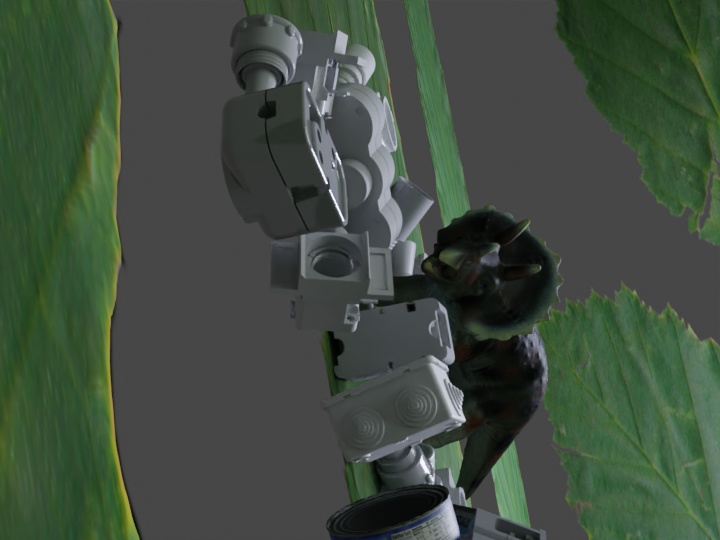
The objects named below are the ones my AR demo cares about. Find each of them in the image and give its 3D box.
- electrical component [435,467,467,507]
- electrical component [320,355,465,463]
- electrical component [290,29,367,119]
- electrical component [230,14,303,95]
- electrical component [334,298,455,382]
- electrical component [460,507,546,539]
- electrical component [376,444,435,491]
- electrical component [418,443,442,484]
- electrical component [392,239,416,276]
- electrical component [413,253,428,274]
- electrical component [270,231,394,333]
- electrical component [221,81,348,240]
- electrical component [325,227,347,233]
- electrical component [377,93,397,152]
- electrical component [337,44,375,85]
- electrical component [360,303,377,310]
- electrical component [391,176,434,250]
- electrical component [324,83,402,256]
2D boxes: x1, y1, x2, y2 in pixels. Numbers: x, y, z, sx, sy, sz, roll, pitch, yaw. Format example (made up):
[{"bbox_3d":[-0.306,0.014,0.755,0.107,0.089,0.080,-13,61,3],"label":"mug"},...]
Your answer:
[{"bbox_3d":[0.072,0.236,1.012,0.089,0.056,0.050,-87,162,-55],"label":"electrical component"},{"bbox_3d":[0.028,0.105,0.795,0.100,0.100,0.048,40,27,-75],"label":"electrical component"},{"bbox_3d":[-0.040,-0.144,0.781,0.042,0.081,0.063,-31,132,-79],"label":"electrical component"},{"bbox_3d":[-0.064,-0.133,0.705,0.048,0.048,0.062,66,23,-52],"label":"electrical component"},{"bbox_3d":[0.026,0.057,0.858,0.056,0.089,0.050,38,42,-75],"label":"electrical component"},{"bbox_3d":[0.066,0.267,0.727,0.105,0.060,0.186,-25,135,-80],"label":"electrical component"},{"bbox_3d":[0.033,0.162,0.917,0.048,0.048,0.062,-86,155,-56],"label":"electrical component"},{"bbox_3d":[0.051,0.192,0.978,0.045,0.045,0.055,-74,152,-69],"label":"electrical component"},{"bbox_3d":[0.039,0.005,1.130,0.044,0.044,0.065,52,33,-69],"label":"electrical component"},{"bbox_3d":[0.060,0.024,1.194,0.080,0.051,0.080,-11,90,-80],"label":"electrical component"},{"bbox_3d":[-0.020,0.009,0.719,0.063,0.081,0.042,101,-10,-48],"label":"electrical component"},{"bbox_3d":[-0.049,-0.065,0.664,0.095,0.059,0.053,66,16,-52],"label":"electrical component"},{"bbox_3d":[-0.021,-0.002,0.795,0.081,0.043,0.043,-87,162,-58],"label":"electrical component"},{"bbox_3d":[0.002,-0.135,1.035,0.089,0.056,0.050,-76,153,-68],"label":"electrical component"},{"bbox_3d":[-0.013,-0.191,1.062,0.078,0.040,0.040,-63,144,-46],"label":"electrical component"},{"bbox_3d":[0.000,0.000,0.917,0.040,0.040,0.078,-78,155,-66],"label":"electrical component"},{"bbox_3d":[0.033,-0.049,1.081,0.043,0.081,0.043,35,11,-8],"label":"electrical component"},{"bbox_3d":[-0.007,-0.069,0.829,0.073,0.052,0.138,-53,137,-62],"label":"electrical component"}]
